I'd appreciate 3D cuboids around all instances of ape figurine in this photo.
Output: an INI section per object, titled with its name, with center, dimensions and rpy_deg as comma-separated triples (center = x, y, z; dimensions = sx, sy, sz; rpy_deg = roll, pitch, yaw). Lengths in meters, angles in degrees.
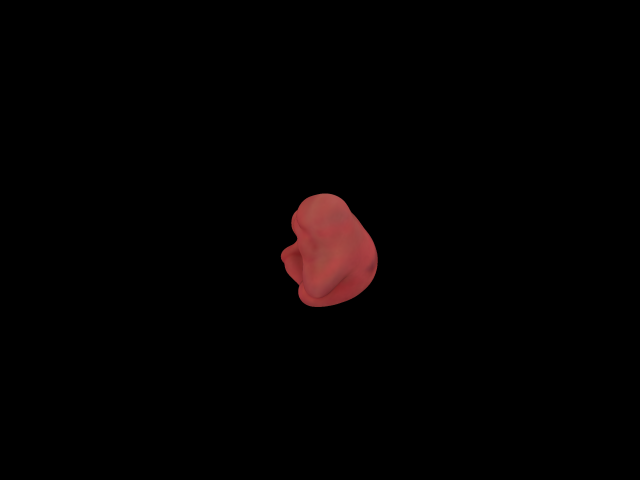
[ape figurine]
center = 0.004, 0.001, 0.400
dimensions = 0.076, 0.092, 0.078
rpy_deg = 10, 54, 8
